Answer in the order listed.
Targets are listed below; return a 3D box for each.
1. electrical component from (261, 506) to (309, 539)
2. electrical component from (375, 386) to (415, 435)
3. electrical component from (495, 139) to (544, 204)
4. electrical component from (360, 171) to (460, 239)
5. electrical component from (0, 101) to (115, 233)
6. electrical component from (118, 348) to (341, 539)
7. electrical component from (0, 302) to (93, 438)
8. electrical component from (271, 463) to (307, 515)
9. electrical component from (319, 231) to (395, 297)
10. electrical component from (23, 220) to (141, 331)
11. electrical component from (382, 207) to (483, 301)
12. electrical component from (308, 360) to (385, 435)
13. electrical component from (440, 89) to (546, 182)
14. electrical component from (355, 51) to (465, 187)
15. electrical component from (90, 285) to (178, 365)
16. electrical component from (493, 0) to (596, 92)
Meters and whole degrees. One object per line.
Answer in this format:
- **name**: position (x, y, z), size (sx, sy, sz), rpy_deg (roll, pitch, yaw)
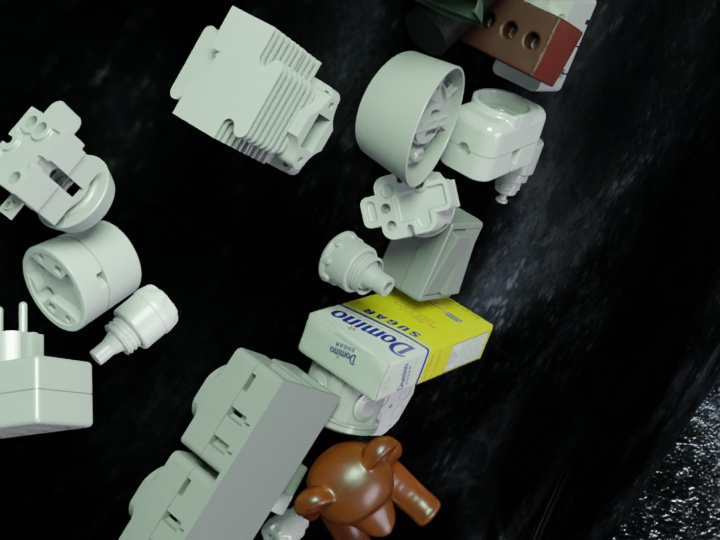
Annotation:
- **electrical component**: position (-0.068, 0.253, 1.074), size (0.061, 0.035, 0.035), rpy_deg (-31, 143, -43)
- **electrical component**: position (0.011, 0.119, 1.044), size (0.080, 0.051, 0.080), rpy_deg (-38, 147, -31)
- **electrical component**: position (0.151, -0.102, 1.053), size (0.040, 0.040, 0.078), rpy_deg (-20, 135, -49)
- **electrical component**: position (0.048, -0.056, 0.908), size (0.057, 0.078, 0.058), rpy_deg (-9, 86, -67)
- **electrical component**: position (-0.169, -0.051, 0.594), size (0.066, 0.048, 0.055), rpy_deg (-53, 144, -9)
- **electrical component**: position (-0.109, 0.161, 0.887), size (0.186, 0.060, 0.105), rpy_deg (-58, 152, 1)
- **electrical component**: position (-0.204, 0.057, 0.627), size (0.047, 0.083, 0.075), rpy_deg (21, 62, -62)
- **electrical component**: position (-0.080, 0.185, 0.965), size (0.047, 0.055, 0.055), rpy_deg (-58, 152, -7)
- **electrical component**: position (0.000, 0.000, 0.894), size (0.048, 0.062, 0.048), rpy_deg (-38, 146, -32)
- **electrical component**: position (-0.165, 0.002, 0.644), size (0.047, 0.055, 0.055), rpy_deg (-35, 145, -42)
- **electrical component**: position (0.069, -0.024, 0.980), size (0.062, 0.061, 0.096), rpy_deg (-5, 123, -56)
- **electrical component**: position (-0.015, 0.112, 0.967), size (0.080, 0.080, 0.051), rpy_deg (4, 109, -59)
- **electrical component**: position (0.122, -0.125, 0.969), size (0.095, 0.054, 0.059), rpy_deg (-25, 138, -46)
- **electrical component**: position (0.044, -0.119, 0.841), size (0.099, 0.064, 0.099), rpy_deg (-38, 147, -31)
- **electrical component**: position (-0.154, 0.040, 0.721), size (0.061, 0.035, 0.035), rpy_deg (-42, 148, -22)
- **electrical component**: position (0.161, -0.207, 0.951), size (0.056, 0.050, 0.089), rpy_deg (-13, 129, -54)
